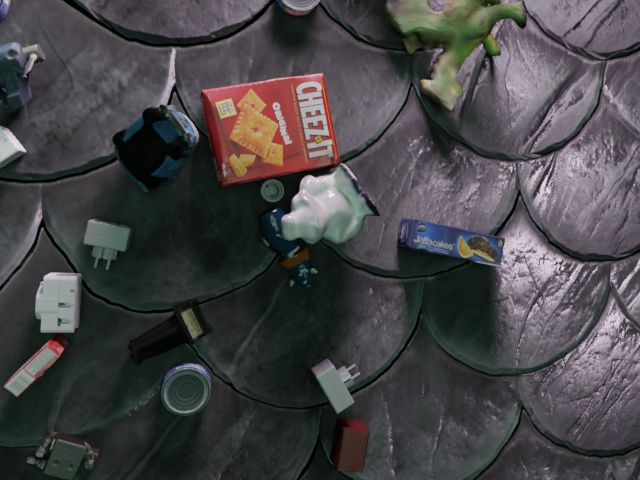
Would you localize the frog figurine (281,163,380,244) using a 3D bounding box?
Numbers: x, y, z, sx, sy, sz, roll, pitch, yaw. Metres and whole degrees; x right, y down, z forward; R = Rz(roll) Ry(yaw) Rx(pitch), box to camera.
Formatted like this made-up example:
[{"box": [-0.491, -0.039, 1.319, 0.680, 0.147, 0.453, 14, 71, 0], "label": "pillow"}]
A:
[{"box": [0.003, -0.045, 0.903, 0.160, 0.135, 0.124, -36, 28, -9], "label": "frog figurine"}]

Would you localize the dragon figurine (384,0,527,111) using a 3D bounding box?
[{"box": [0.238, -0.448, 0.950, 0.243, 0.406, 0.123, -11, 12, -5], "label": "dragon figurine"}]
